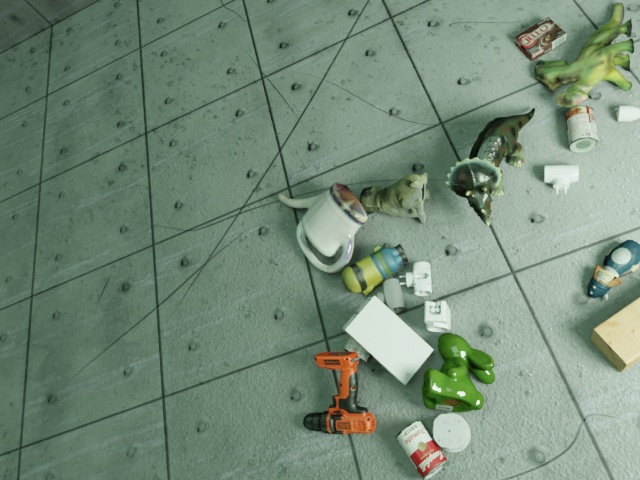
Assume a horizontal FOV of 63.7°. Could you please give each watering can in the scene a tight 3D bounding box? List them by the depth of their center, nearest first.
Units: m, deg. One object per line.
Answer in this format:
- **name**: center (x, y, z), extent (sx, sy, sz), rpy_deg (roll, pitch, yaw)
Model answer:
- **watering can**: center (0.004, -0.073, 1.450), extent (0.221, 0.103, 0.354), rpy_deg (-47, 53, 20)

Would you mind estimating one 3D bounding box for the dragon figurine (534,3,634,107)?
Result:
- **dragon figurine**: center (0.712, -0.498, 1.402), extent (0.242, 0.120, 0.420), rpy_deg (-4, 49, 27)
